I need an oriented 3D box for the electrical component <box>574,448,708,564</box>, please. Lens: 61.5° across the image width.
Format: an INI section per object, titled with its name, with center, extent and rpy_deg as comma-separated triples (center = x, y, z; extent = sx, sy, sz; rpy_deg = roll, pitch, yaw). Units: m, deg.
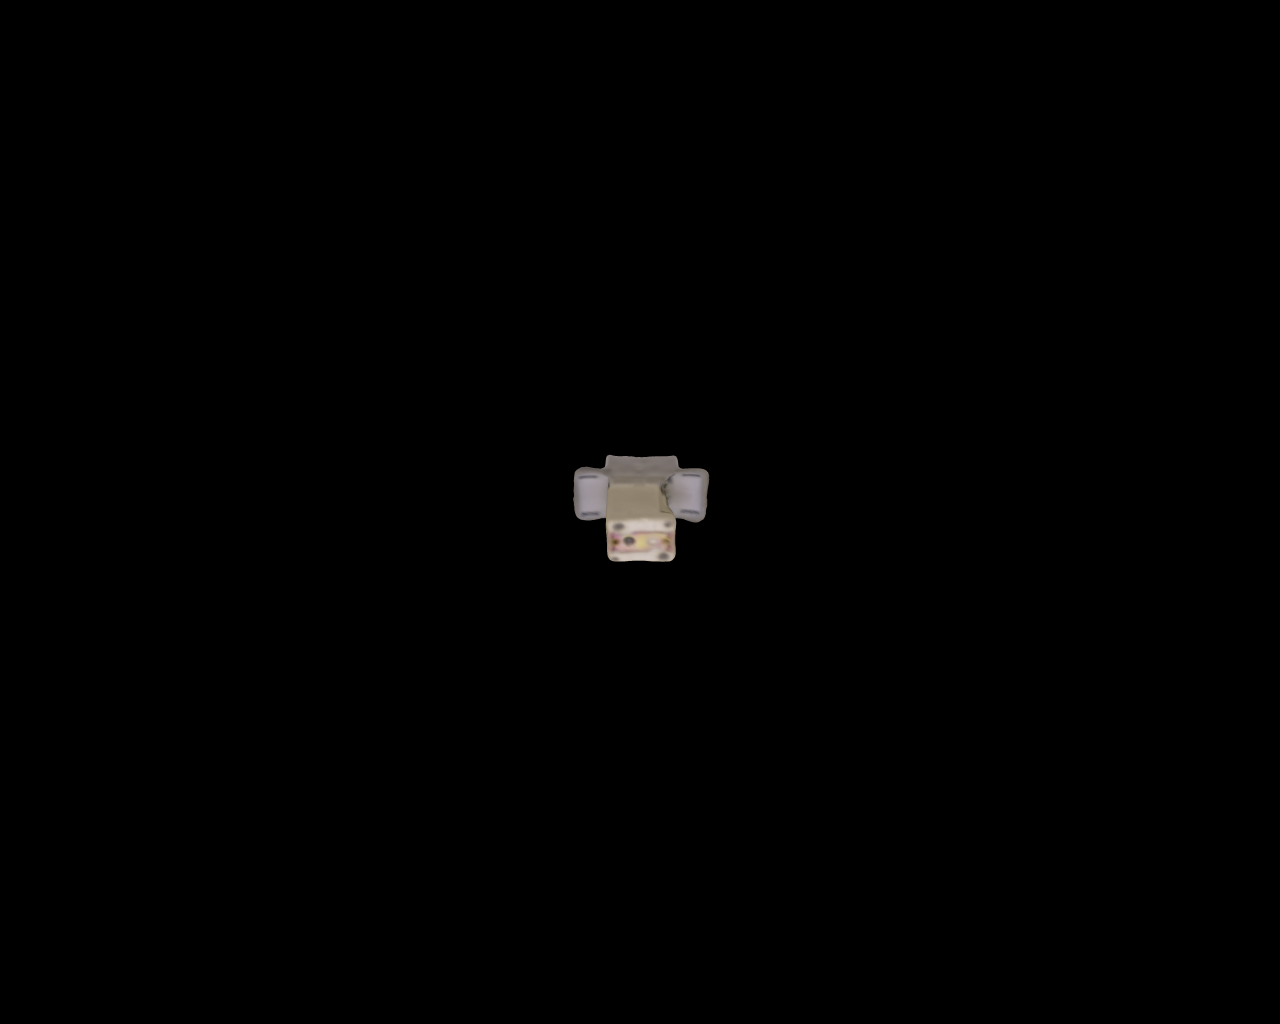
[electrical component]
center = 0.001, -0.003, 0.650
extent = 0.081, 0.042, 0.064
rpy_deg = 0, 44, 0
